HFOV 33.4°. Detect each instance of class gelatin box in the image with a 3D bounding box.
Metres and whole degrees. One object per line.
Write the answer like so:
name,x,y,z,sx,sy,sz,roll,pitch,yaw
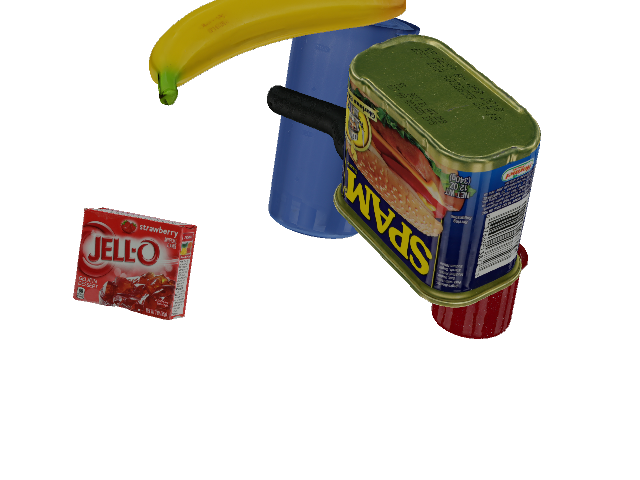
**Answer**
gelatin box,-0.144,0.017,0.825,0.089,0.073,0.030,11,6,20

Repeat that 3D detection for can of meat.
can of meat,0.052,-0.034,0.493,0.057,0.084,0.102,-22,49,-24

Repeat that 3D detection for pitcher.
pitcher,0.025,-0.126,1.145,0.145,0.243,0.149,10,18,-7

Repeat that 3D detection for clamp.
clamp,0.029,-0.099,0.926,0.120,0.039,0.171,-14,39,-13

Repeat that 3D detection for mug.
mug,0.152,0.039,1.083,0.093,0.081,0.117,-6,31,-17

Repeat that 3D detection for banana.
banana,-0.036,-0.134,0.685,0.197,0.037,0.070,-29,59,-28
